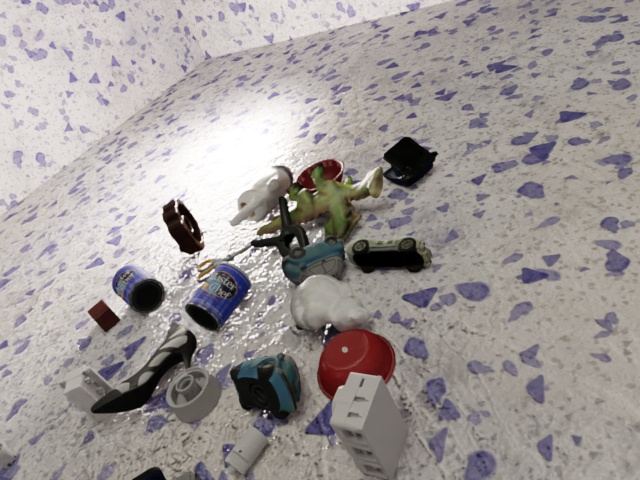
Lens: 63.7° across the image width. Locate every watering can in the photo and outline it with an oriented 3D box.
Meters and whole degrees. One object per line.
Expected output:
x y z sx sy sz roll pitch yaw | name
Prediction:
-0.153 -0.143 1.515 0.342 0.103 0.229 -33 15 51 | watering can

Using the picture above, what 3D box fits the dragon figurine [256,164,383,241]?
0.004 -0.070 1.392 0.408 0.120 0.248 -39 37 11 | dragon figurine

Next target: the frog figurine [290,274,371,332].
0.020 0.138 1.074 0.139 0.121 0.159 -25 16 -33 | frog figurine
